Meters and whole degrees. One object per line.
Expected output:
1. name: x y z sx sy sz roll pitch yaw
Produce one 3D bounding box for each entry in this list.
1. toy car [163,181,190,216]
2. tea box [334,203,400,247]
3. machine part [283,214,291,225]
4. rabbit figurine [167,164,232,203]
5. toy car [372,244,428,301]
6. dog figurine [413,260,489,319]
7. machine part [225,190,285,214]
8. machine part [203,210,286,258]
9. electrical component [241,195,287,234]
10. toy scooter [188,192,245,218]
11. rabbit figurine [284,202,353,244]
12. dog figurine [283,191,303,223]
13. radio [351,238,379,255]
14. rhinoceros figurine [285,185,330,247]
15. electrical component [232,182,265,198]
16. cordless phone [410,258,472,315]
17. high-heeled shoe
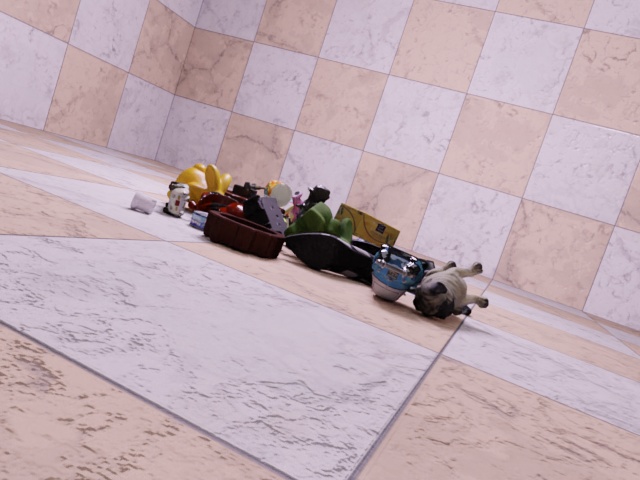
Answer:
1. toy car: -0.361 -0.105 1.362 0.056 0.073 0.202 14 6 -15
2. tea box: 0.126 -0.033 1.449 0.169 0.068 0.098 24 3 -43
3. machine part: -0.092 -0.028 1.575 0.039 0.084 0.138 -12 -11 12
4. rabbit figurine: -0.315 -0.127 1.497 0.173 0.162 0.121 45 8 37
5. toy car: 0.153 0.074 1.097 0.109 0.102 0.161 23 11 10
6. dog figurine: 0.238 0.112 1.134 0.190 0.121 0.172 -7 -14 -38
7. machine part: -0.224 -0.087 1.608 0.201 0.087 0.202 14 8 -39
8. machine part: -0.163 -0.011 1.163 0.179 0.056 0.179 19 4 -2
9. electrical component: -0.128 -0.047 1.322 0.058 0.115 0.134 -22 -6 18
10. toy scooter: -0.251 -0.071 1.343 0.184 0.075 0.135 30 18 24
11. rabbit figurine: 0.018 0.001 1.319 0.170 0.121 0.159 52 28 0
12. dog figurine: -0.089 -0.073 1.913 0.109 0.191 0.219 18 -31 39
13. radio: 0.173 0.059 1.544 0.229 0.073 0.131 18 4 -25
14. rhinoceros figurine: -0.029 -0.056 1.426 0.073 0.190 0.112 20 22 -23
15. electrical component: -0.210 -0.148 1.571 0.078 0.045 0.102 21 5 12
16. cordless phone: 0.315 0.129 1.356 0.184 0.088 0.146 34 12 31
17. high-heeled shoe: 0.045 0.040 1.241 0.249 0.086 0.145 25 4 9
